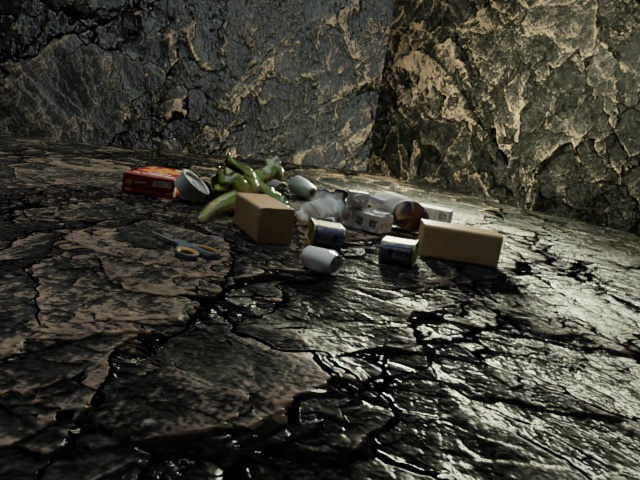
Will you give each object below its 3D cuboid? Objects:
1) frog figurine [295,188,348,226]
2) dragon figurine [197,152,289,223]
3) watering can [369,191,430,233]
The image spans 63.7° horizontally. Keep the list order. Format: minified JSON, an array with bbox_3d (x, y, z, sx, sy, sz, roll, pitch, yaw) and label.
[{"bbox_3d":[0.005,-0.079,1.569,0.138,0.119,0.162,23,52,24],"label":"frog figurine"},{"bbox_3d":[-0.196,-0.133,1.514,0.242,0.119,0.420,24,41,-11],"label":"dragon figurine"},{"bbox_3d":[0.291,-0.095,1.782,0.346,0.103,0.227,16,9,-35],"label":"watering can"}]
